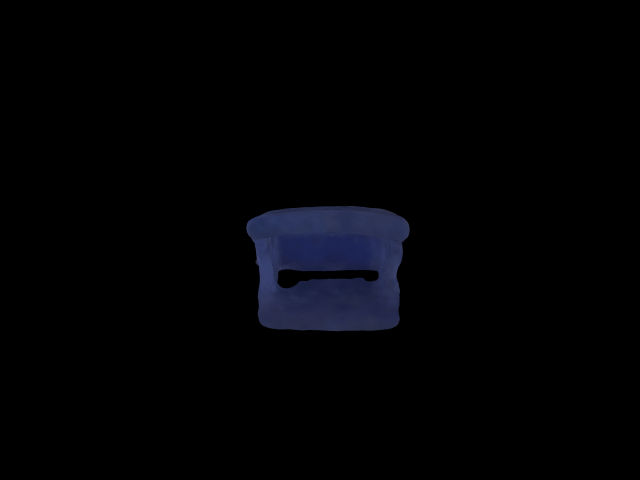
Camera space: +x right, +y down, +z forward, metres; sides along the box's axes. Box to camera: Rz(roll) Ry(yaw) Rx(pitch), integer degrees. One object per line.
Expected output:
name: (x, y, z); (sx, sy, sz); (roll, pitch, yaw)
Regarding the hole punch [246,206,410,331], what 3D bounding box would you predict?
hole punch: (0.004, 0.001, 0.400); (0.108, 0.091, 0.101); (0, 32, 0)
